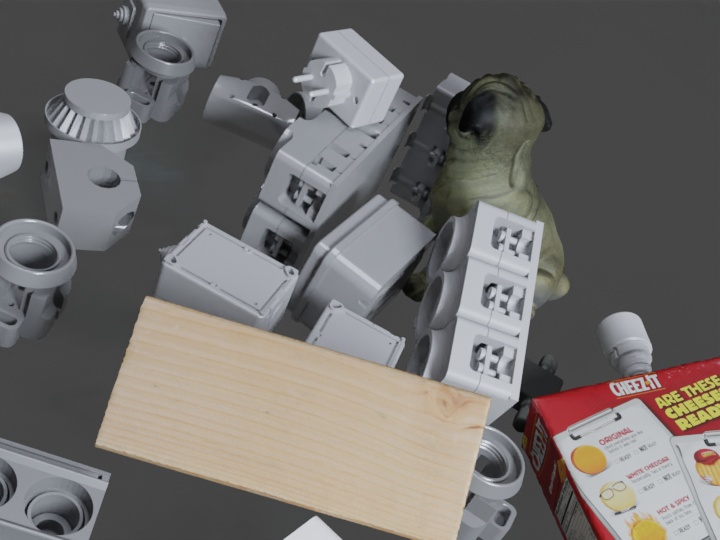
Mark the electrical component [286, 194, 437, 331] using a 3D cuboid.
[{"bbox_3d":[0.000,0.000,0.828,0.057,0.078,0.113,38,38,8],"label":"electrical component"}]

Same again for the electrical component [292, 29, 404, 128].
[{"bbox_3d":[-0.019,-0.147,0.837,0.077,0.047,0.065,-21,58,-45],"label":"electrical component"}]

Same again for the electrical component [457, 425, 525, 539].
[{"bbox_3d":[0.075,0.141,0.726,0.078,0.057,0.058,33,37,7],"label":"electrical component"}]

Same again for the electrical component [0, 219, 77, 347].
[{"bbox_3d":[-0.219,0.004,0.706,0.058,0.057,0.078,25,37,-4],"label":"electrical component"}]

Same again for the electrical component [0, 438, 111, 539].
[{"bbox_3d":[-0.203,0.127,0.564,0.121,0.063,0.078,20,38,-10],"label":"electrical component"}]

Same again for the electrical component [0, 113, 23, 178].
[{"bbox_3d":[-0.301,-0.100,0.788,0.077,0.044,0.079,-15,54,-42],"label":"electrical component"}]

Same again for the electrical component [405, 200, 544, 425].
[{"bbox_3d":[0.079,0.036,0.789,0.062,0.089,0.150,20,58,-9],"label":"electrical component"}]

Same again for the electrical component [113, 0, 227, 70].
[{"bbox_3d":[-0.180,-0.227,0.997,0.096,0.061,0.061,-1,46,-33],"label":"electrical component"}]

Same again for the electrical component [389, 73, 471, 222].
[{"bbox_3d":[0.078,-0.110,0.970,0.063,0.121,0.078,31,37,8],"label":"electrical component"}]

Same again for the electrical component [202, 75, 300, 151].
[{"bbox_3d":[-0.094,-0.149,0.973,0.077,0.043,0.079,24,37,-6],"label":"electrical component"}]

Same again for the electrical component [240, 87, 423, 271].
[{"bbox_3d":[-0.026,-0.083,0.887,0.060,0.105,0.186,32,37,6],"label":"electrical component"}]

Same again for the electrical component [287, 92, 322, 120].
[{"bbox_3d":[-0.026,-0.143,1.008,0.081,0.043,0.043,-1,45,-33],"label":"electrical component"}]

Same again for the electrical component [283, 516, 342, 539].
[{"bbox_3d":[-0.046,0.195,0.571,0.057,0.078,0.113,40,38,20],"label":"electrical component"}]

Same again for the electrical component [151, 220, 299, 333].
[{"bbox_3d":[-0.103,0.016,0.759,0.096,0.061,0.061,28,37,6],"label":"electrical component"}]

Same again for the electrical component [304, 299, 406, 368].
[{"bbox_3d":[-0.014,0.072,0.748,0.062,0.061,0.096,29,37,1],"label":"electrical component"}]

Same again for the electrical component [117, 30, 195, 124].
[{"bbox_3d":[-0.177,-0.171,0.938,0.058,0.057,0.078,27,37,-1],"label":"electrical component"}]

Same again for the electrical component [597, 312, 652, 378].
[{"bbox_3d":[0.230,0.071,0.918,0.040,0.040,0.078,13,39,-19],"label":"electrical component"}]
